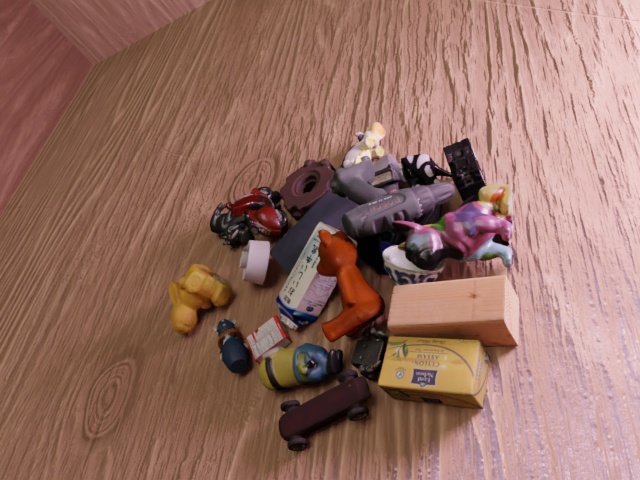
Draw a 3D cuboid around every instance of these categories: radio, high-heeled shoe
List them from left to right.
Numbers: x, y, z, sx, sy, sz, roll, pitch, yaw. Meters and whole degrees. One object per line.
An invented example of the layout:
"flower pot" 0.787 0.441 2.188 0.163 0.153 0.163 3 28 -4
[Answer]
"radio" -0.003 -0.004 1.271 0.229 0.073 0.131 -46 40 -7
"high-heeled shoe" 0.205 -0.105 1.173 0.145 0.086 0.249 18 47 23

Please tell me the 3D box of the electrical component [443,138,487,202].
"electrical component" 0.306 -0.141 1.119 0.058 0.114 0.134 -20 42 18

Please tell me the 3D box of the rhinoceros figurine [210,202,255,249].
"rhinoceros figurine" -0.242 -0.037 1.482 0.191 0.073 0.112 21 68 46

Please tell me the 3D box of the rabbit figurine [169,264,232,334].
"rabbit figurine" -0.330 0.149 1.361 0.163 0.121 0.173 26 92 50

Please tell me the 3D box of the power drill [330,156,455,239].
"power drill" 0.131 -0.095 1.107 0.232 0.085 0.207 -27 45 -12

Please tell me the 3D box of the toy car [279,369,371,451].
"toy car" 0.009 0.315 0.996 0.202 0.053 0.089 -32 46 16

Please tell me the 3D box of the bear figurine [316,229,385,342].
"bear figurine" 0.038 0.083 1.057 0.132 0.120 0.196 -39 74 20

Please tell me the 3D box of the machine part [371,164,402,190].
"machine part" 0.152 -0.096 1.211 0.084 0.039 0.139 -22 77 21

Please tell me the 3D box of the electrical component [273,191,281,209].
"electrical component" -0.136 -0.110 1.503 0.094 0.021 0.063 11 62 43

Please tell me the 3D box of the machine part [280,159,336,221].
"machine part" -0.025 -0.135 1.414 0.179 0.056 0.179 -21 46 23

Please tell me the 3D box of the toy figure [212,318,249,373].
"toy figure" -0.203 0.238 1.223 0.155 0.064 0.057 53 131 54

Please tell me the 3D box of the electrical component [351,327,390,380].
"electrical component" 0.098 0.212 1.023 0.078 0.045 0.102 6 58 39

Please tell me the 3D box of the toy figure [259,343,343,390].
"toy figure" -0.043 0.253 1.071 0.180 0.082 0.089 -8 48 29

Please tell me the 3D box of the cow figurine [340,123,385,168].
"cow figurine" 0.109 -0.225 1.384 0.098 0.068 0.167 -9 47 49

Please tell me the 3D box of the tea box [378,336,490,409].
"tea box" 0.195 0.224 0.921 0.170 0.068 0.098 -5 51 33

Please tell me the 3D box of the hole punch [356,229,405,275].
"hole punch" 0.128 -0.006 1.153 0.092 0.115 0.142 -23 38 -25

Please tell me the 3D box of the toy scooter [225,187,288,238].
"toy scooter" -0.169 -0.070 1.404 0.135 0.075 0.184 -9 47 -24

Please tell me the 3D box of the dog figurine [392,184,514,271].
"dog figurine" 0.253 -0.023 1.021 0.219 0.108 0.191 1 52 18

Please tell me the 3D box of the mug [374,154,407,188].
"mug" 0.140 -0.151 1.286 0.107 0.080 0.110 -32 34 21
